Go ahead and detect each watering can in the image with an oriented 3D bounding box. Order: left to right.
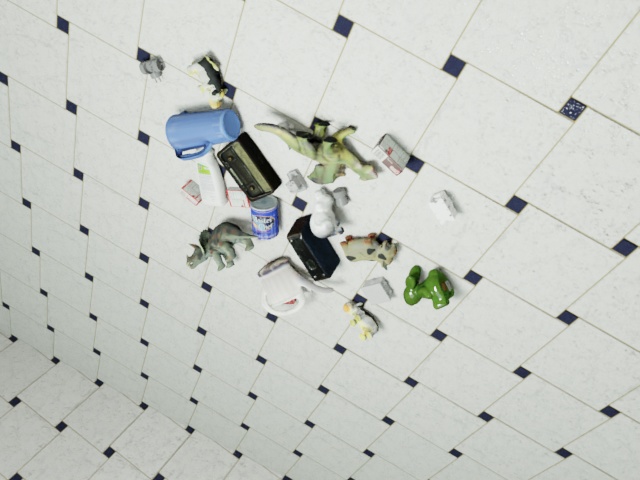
[{"bbox_3d":[-0.117,0.172,2.032,0.344,0.105,0.224,-26,90,31],"label":"watering can"}]

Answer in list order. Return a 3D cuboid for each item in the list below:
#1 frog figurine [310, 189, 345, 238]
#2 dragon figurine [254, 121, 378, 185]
[{"bbox_3d":[0.005,-0.090,1.790,0.122,0.140,0.157,-22,115,18],"label":"frog figurine"},{"bbox_3d":[-0.008,-0.267,1.684,0.411,0.125,0.237,11,137,12],"label":"dragon figurine"}]
